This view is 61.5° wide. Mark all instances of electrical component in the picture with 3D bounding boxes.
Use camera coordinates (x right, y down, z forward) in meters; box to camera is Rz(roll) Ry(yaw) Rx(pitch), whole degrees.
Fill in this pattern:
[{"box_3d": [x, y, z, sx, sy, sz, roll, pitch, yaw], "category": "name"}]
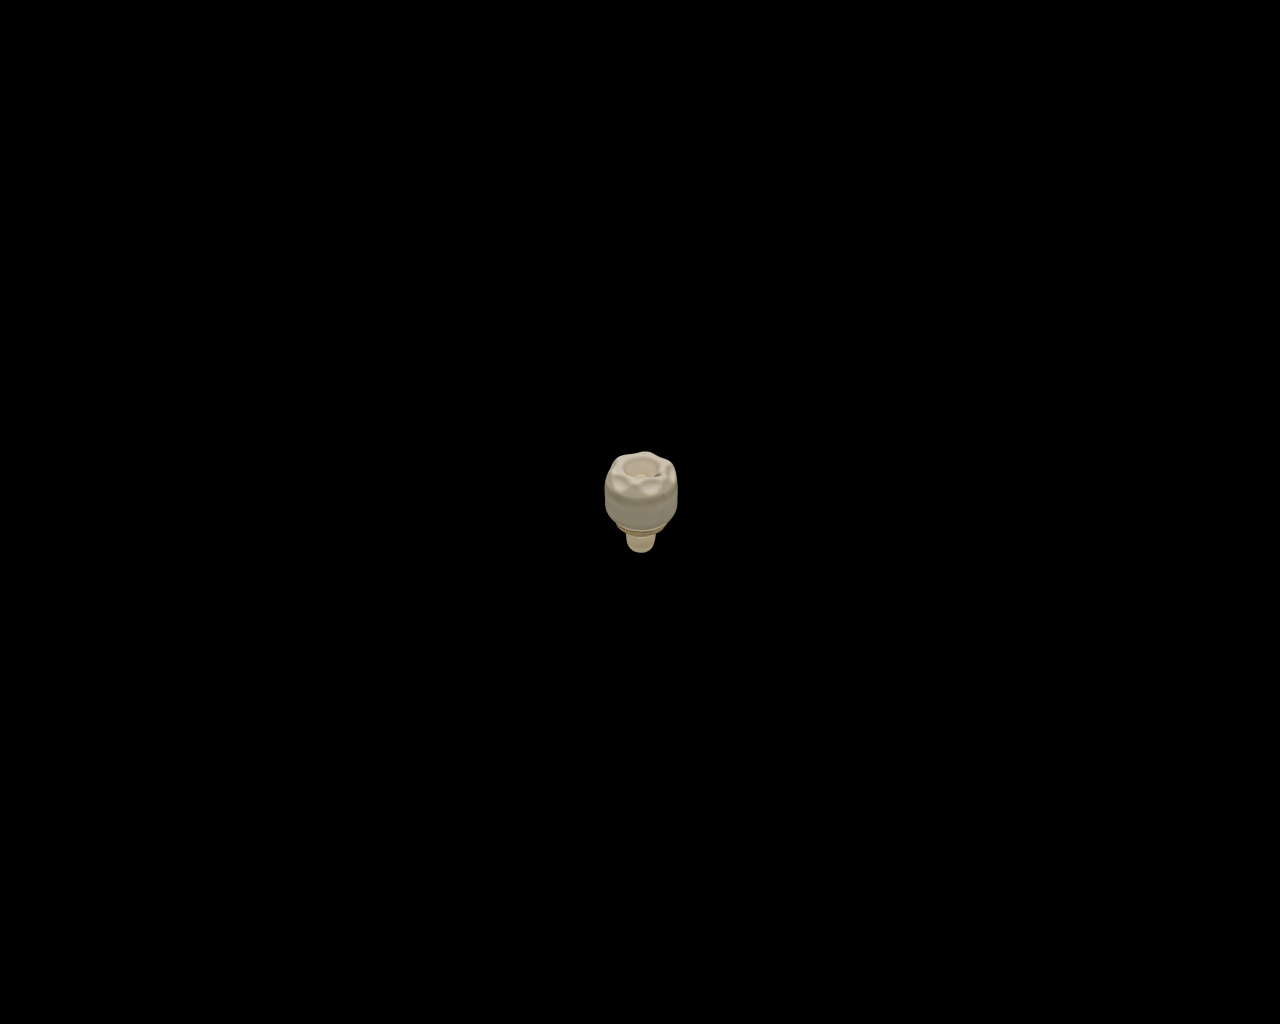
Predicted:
[{"box_3d": [0.001, -0.003, 0.650, 0.043, 0.062, 0.043, 0, 34, 0], "category": "electrical component"}]
